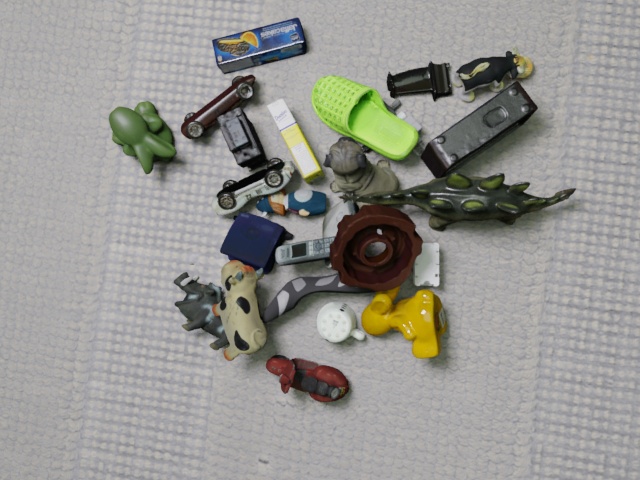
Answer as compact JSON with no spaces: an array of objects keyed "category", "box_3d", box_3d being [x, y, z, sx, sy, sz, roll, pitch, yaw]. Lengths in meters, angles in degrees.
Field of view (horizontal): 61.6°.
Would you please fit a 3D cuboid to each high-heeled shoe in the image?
[{"category":"high-heeled shoe","box_3d":[0.005,0.125,1.133,0.249,0.086,0.145,-44,79,-7]}]

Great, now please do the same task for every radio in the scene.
[{"category":"radio","box_3d":[0.324,-0.219,1.103,0.229,0.131,0.073,-36,84,2]}]

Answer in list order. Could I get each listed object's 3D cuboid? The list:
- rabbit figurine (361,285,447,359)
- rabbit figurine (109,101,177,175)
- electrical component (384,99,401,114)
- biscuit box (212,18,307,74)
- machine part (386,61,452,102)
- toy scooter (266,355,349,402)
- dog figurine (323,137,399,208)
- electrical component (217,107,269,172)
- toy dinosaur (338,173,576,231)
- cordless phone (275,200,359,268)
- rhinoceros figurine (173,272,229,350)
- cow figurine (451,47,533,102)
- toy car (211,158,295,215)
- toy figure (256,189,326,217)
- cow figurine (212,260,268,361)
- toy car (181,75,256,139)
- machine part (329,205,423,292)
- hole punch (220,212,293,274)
[{"category":"rabbit figurine","box_3d":[0.158,0.159,1.097,0.173,0.122,0.162,-6,126,32]},{"category":"rabbit figurine","box_3d":[-0.389,-0.217,1.147,0.121,0.170,0.159,-36,84,3]},{"category":"electrical component","box_3d":[0.130,-0.283,1.178,0.094,0.021,0.063,-43,83,2]},{"category":"biscuit box","box_3d":[-0.132,-0.428,1.189,0.203,0.059,0.062,-13,86,4]},{"category":"machine part","box_3d":[0.215,-0.341,1.166,0.139,0.039,0.084,-4,92,3]},{"category":"toy scooter","box_3d":[-0.029,0.288,1.108,0.184,0.135,0.075,18,87,4]},{"category":"dog figurine","box_3d":[0.095,-0.128,1.090,0.172,0.190,0.121,17,89,4]},{"category":"electrical component","box_3d":[-0.164,-0.213,1.145,0.058,0.134,0.115,-26,88,4]},{"category":"toy dinosaur","box_3d":[0.274,-0.083,1.068,0.472,0.198,0.105,-4,84,3]},{"category":"cordless phone","box_3d":[-0.002,-0.004,1.122,0.184,0.088,0.147,-8,51,5]},{"category":"rhinoceros figurine","box_3d":[-0.246,0.151,1.165,0.190,0.073,0.112,42,92,5]},{"category":"cow figurine","box_3d":[0.367,-0.357,1.123,0.167,0.098,0.068,-19,80,4]},{"category":"toy car","box_3d":[-0.143,-0.115,1.155,0.202,0.073,0.056,-23,120,14]},{"category":"toy figure","box_3d":[-0.063,-0.082,1.168,0.155,0.064,0.057,1,112,2]},{"category":"cow figurine","box_3d":[-0.159,0.134,1.092,0.127,0.085,0.195,-30,71,42]},{"category":"toy car","box_3d":[-0.219,-0.290,1.179,0.202,0.089,0.053,-37,118,1]},{"category":"machine part","box_3d":[0.104,0.015,1.020,0.179,0.056,0.179,-5,122,-8]},{"category":"hole punch","box_3d":[-0.144,0.004,1.157,0.142,0.092,0.115,19,85,9]}]
